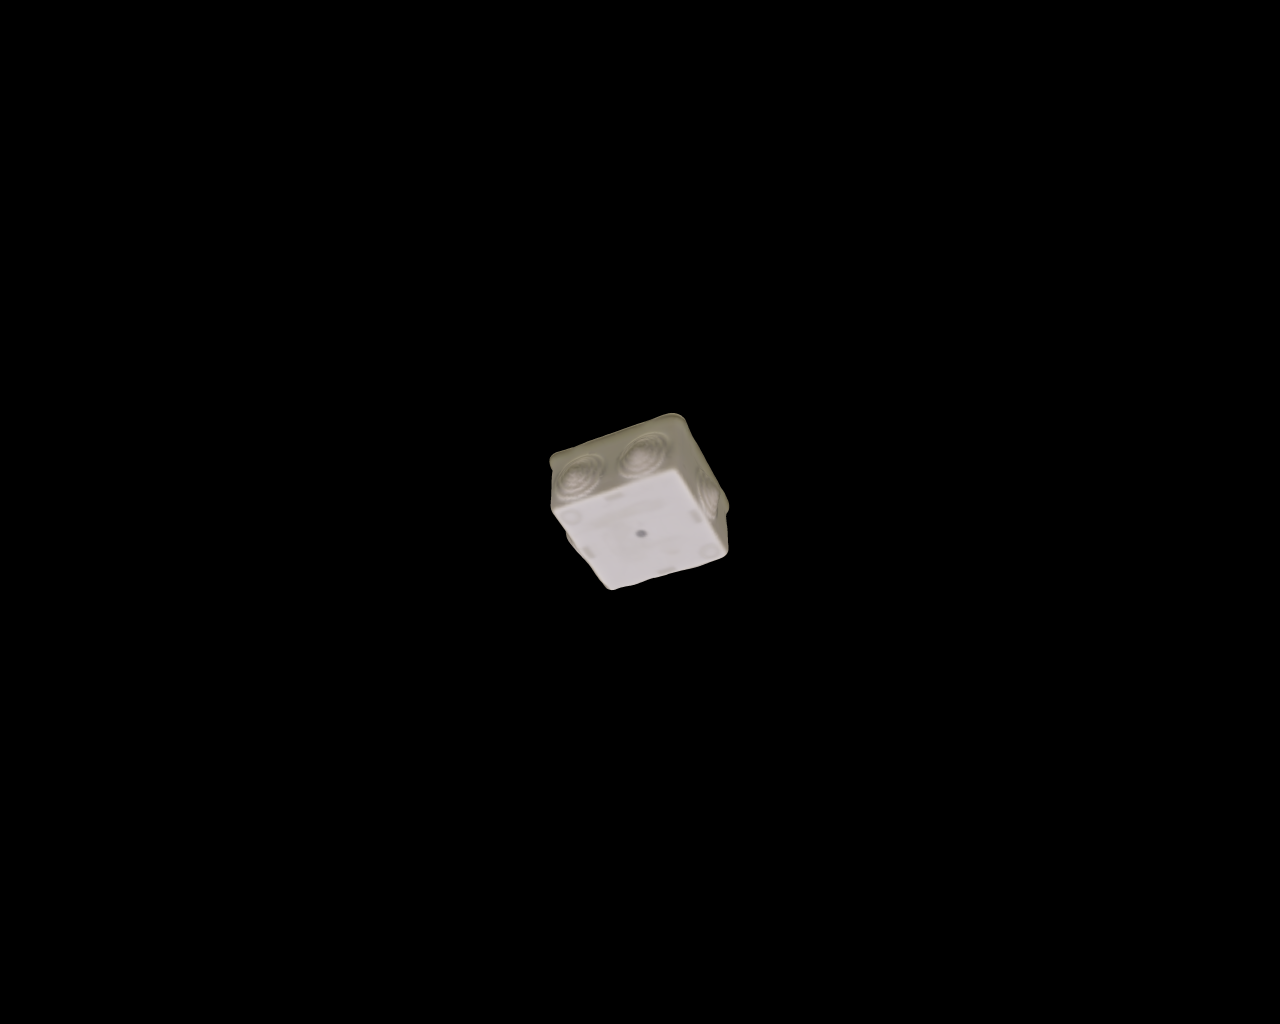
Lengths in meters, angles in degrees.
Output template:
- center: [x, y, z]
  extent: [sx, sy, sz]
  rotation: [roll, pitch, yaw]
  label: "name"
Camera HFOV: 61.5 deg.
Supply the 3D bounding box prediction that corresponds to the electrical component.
- center: [0.001, -0.003, 0.650]
  extent: [0.100, 0.048, 0.099]
  rotation: [-17, -48, 16]
  label: "electrical component"
